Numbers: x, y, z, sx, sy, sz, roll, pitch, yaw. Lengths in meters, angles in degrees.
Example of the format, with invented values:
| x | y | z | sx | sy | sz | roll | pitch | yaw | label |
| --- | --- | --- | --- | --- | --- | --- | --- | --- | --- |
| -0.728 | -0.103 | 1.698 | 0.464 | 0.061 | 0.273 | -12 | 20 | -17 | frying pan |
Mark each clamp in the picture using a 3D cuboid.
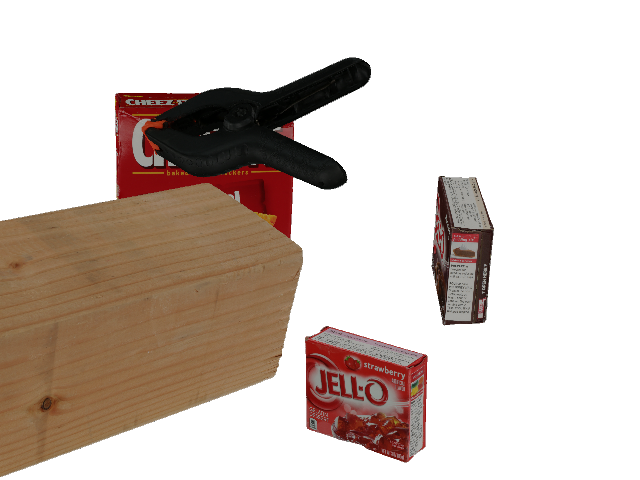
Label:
| x | y | z | sx | sy | sz | roll | pitch | yaw | label |
| --- | --- | --- | --- | --- | --- | --- | --- | --- | --- |
| -0.044 | -0.089 | 0.776 | 0.172 | 0.039 | 0.120 | 6 | 47 | 23 | clamp |

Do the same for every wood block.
| x | y | z | sx | sy | sz | roll | pitch | yaw | label |
| --- | --- | --- | --- | --- | --- | --- | --- | --- | --- |
| -0.119 | 0.042 | 0.554 | 0.205 | 0.091 | 0.090 | -14 | 38 | -43 | wood block |

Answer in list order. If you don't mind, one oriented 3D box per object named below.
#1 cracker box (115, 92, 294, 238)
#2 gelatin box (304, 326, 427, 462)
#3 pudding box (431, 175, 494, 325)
| x | y | z | sx | sy | sz | roll | pitch | yaw | label |
| --- | --- | --- | --- | --- | --- | --- | --- | --- | --- |
| -0.111 | -0.028 | 1.011 | 0.164 | 0.214 | 0.072 | -1 | 20 | -13 | cracker box |
| 0.031 | 0.107 | 0.752 | 0.089 | 0.073 | 0.030 | 13 | 23 | 33 | gelatin box |
| 0.118 | 0.007 | 0.903 | 0.039 | 0.090 | 0.113 | 0 | 25 | -2 | pudding box |
